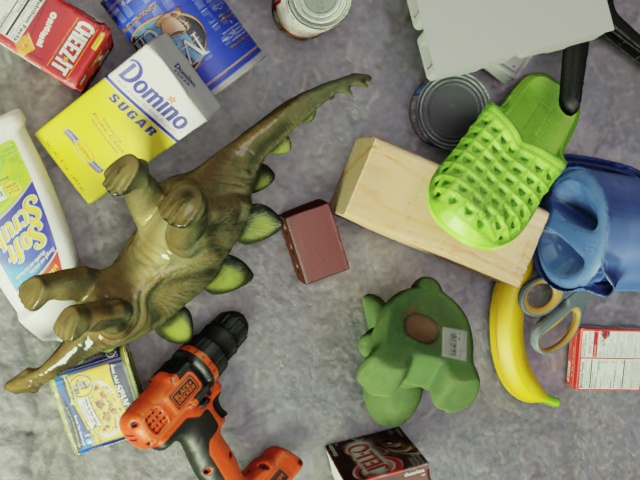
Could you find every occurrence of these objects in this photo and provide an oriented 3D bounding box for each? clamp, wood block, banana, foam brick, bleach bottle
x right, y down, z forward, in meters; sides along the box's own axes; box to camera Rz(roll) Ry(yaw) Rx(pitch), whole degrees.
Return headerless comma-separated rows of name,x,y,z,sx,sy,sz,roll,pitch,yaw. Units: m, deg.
clamp,0.302,-0.248,1.173,0.164,0.036,0.210,-14,85,-29
wood block,0.125,-0.031,1.145,0.206,0.091,0.090,22,90,-11
banana,0.222,0.102,1.206,0.069,0.037,0.198,-15,100,-28
foam brick,-0.008,0.001,1.142,0.051,0.053,0.078,-19,98,-8
bleach bottle,-0.292,0.001,1.085,0.102,0.068,0.251,-28,102,-9

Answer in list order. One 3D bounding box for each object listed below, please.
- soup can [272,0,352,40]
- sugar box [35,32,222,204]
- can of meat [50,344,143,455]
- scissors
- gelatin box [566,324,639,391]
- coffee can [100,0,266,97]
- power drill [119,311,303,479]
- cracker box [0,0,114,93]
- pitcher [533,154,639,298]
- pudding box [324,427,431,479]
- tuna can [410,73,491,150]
soup can,-0.009,-0.244,1.094,0.068,0.102,0.068,-1,95,-11
sugar box,-0.191,-0.118,1.054,0.176,0.048,0.093,-31,102,33
can of meat,-0.228,0.166,1.114,0.084,0.057,0.102,-17,98,-7
scissors,0.295,0.039,1.203,0.096,0.016,0.201,46,76,-19
gelatin box,0.331,0.135,1.230,0.089,0.030,0.073,2,96,-11
coffee can,-0.136,-0.211,1.072,0.103,0.103,0.140,-38,101,-5
power drill,-0.100,0.192,1.122,0.184,0.057,0.187,-47,109,-33
cracker box,-0.301,-0.226,1.009,0.213,0.164,0.072,33,91,-12
pitcher,0.362,-0.013,1.167,0.242,0.145,0.149,4,93,-23
pudding box,0.061,0.245,1.147,0.090,0.113,0.039,-12,101,-10
tuna can,0.142,-0.141,1.166,0.086,0.034,0.086,-1,95,-11
